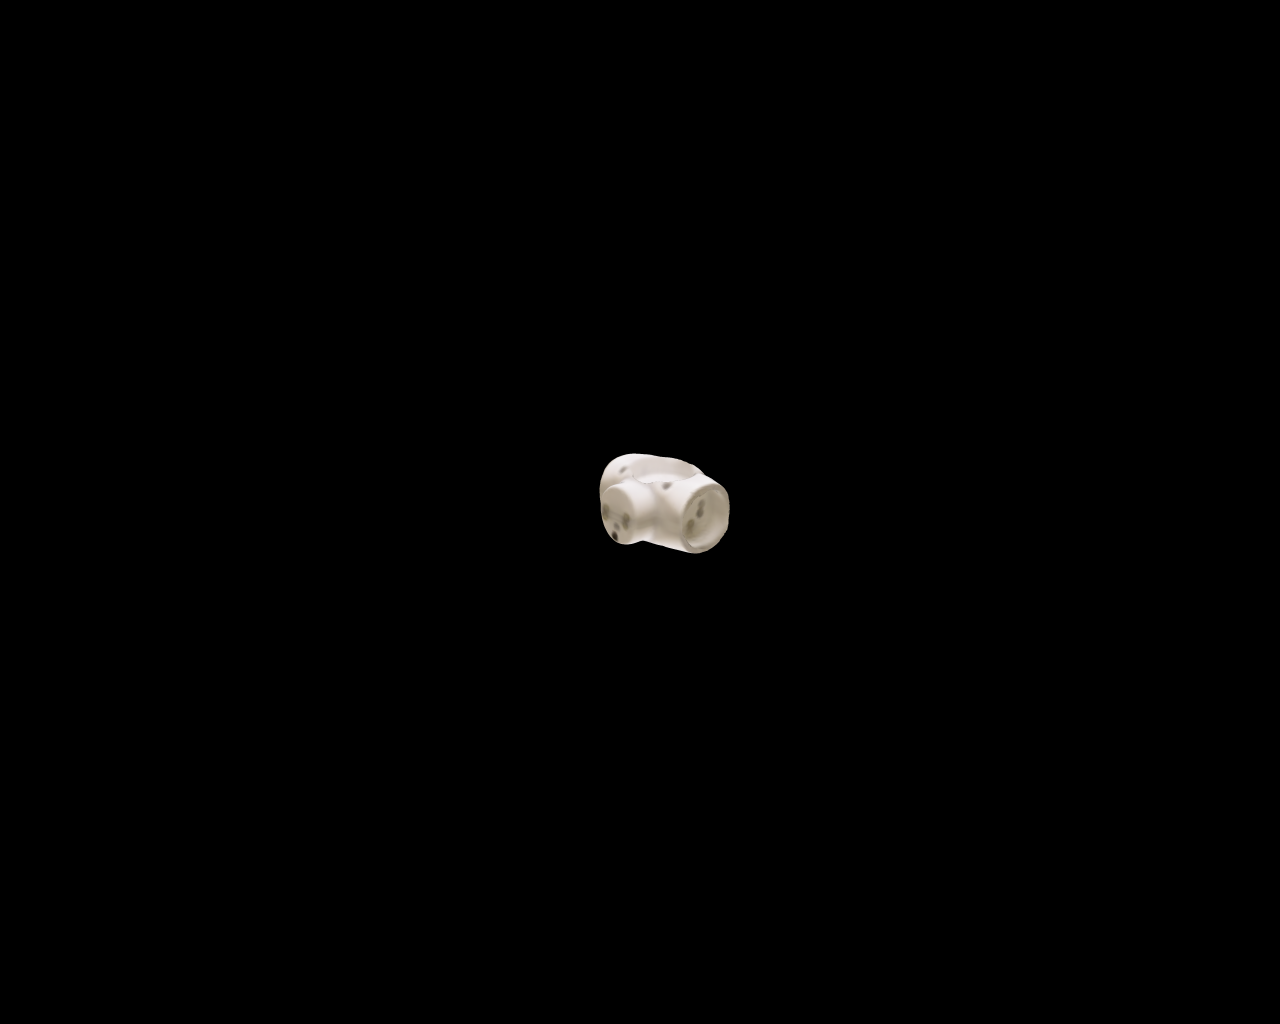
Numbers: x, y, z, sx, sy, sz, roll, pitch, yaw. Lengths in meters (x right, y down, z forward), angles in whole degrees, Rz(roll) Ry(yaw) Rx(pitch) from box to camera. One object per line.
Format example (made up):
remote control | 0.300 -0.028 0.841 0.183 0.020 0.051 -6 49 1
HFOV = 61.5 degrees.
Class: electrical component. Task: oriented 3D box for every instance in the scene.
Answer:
electrical component | 0.001 -0.003 0.650 0.079 0.044 0.077 -17 28 -37
